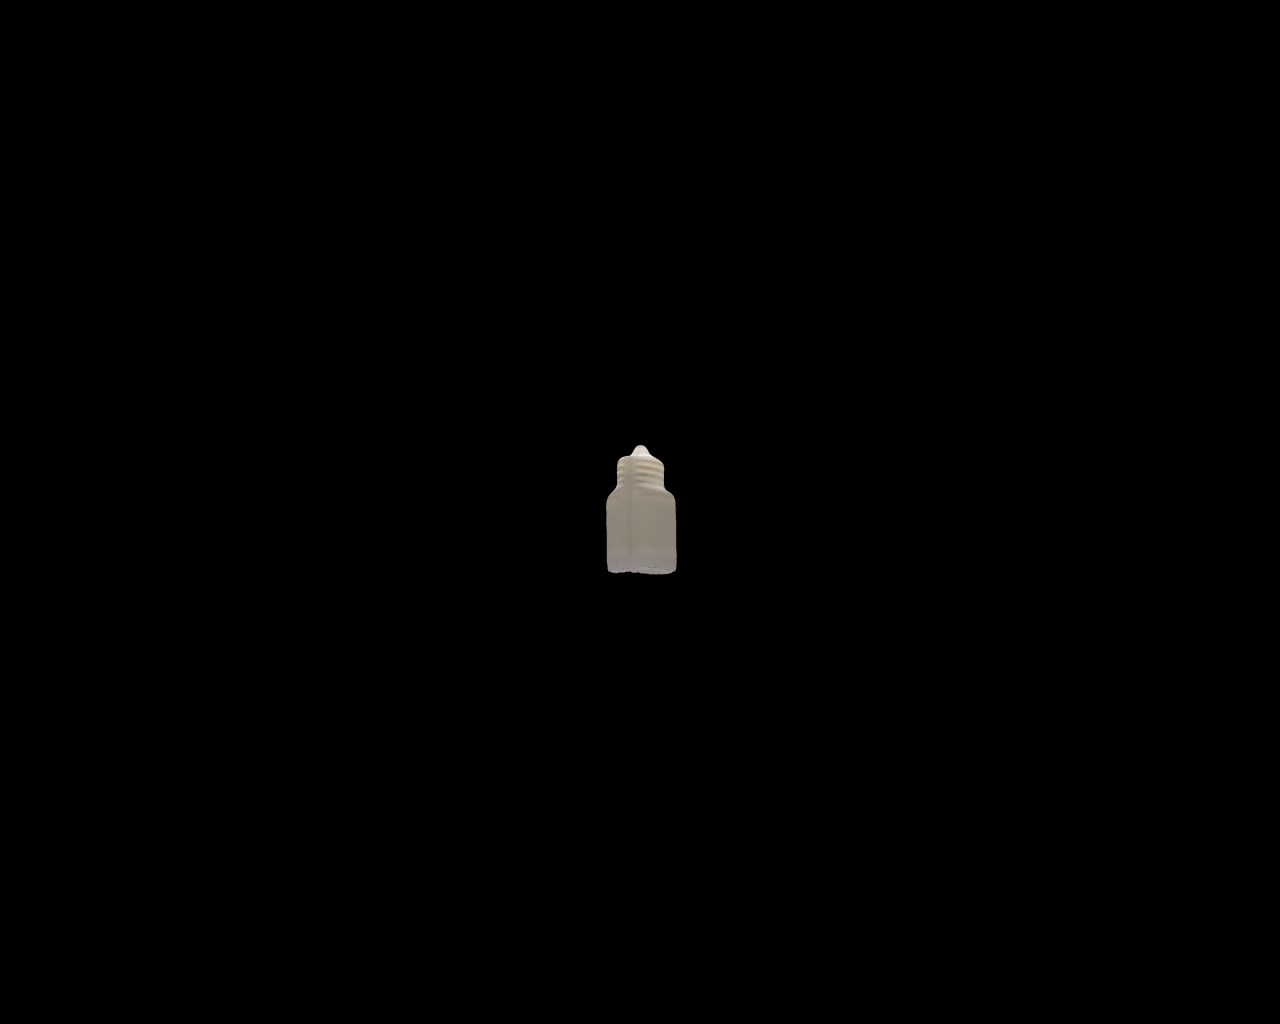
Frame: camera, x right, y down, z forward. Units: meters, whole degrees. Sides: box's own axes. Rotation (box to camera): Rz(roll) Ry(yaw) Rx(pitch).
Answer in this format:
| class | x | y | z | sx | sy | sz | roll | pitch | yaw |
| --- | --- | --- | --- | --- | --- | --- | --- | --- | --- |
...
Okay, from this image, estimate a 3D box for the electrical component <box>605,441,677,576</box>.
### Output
| class | x | y | z | sx | sy | sz | roll | pitch | yaw |
| --- | --- | --- | --- | --- | --- | --- | --- | --- | --- |
| electrical component | 0.001 | -0.003 | 0.650 | 0.043 | 0.081 | 0.043 | 0 | -7 | 0 |
